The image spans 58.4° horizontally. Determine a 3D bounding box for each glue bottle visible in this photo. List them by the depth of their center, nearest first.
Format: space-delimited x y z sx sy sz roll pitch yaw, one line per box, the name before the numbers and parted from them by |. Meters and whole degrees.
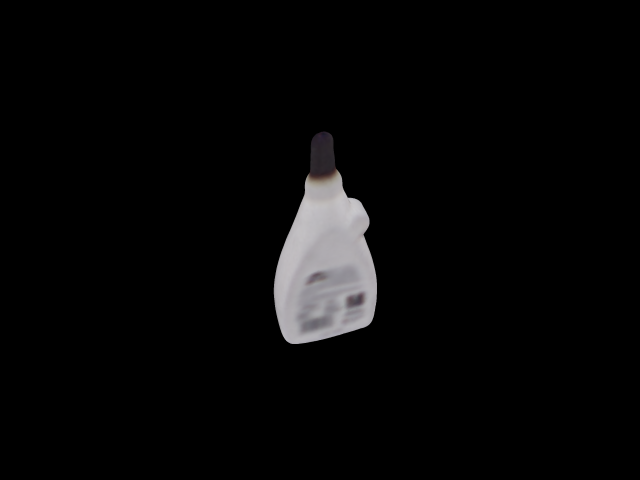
glue bottle | 0.004 0.001 0.400 0.078 0.173 0.037 -11 43 -12
